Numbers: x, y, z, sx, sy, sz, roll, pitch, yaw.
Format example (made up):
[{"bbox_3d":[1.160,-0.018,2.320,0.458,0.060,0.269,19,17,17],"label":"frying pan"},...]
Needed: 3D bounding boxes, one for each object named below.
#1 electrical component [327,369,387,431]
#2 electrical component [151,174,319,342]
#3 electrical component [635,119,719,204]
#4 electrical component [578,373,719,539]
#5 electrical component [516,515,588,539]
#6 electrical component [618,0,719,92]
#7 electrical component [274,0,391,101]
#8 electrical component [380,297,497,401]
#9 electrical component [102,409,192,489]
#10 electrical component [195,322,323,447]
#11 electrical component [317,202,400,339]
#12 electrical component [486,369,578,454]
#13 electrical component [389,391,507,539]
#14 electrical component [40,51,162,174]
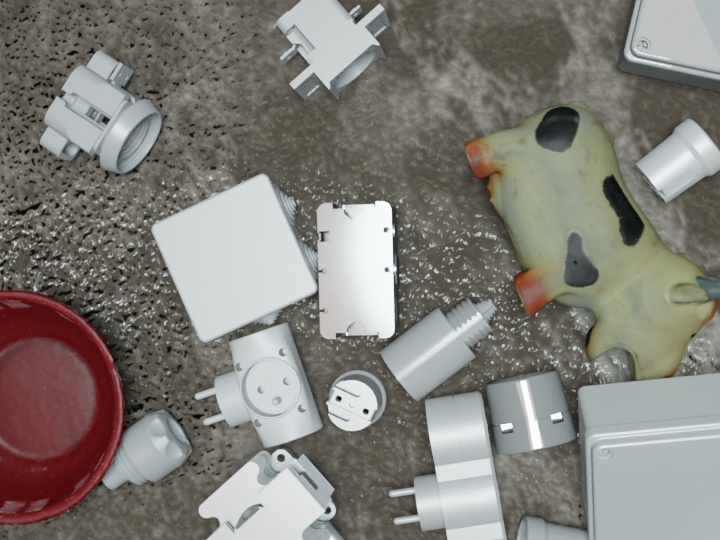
[{"bbox_3d":[-0.003,0.090,0.738,0.040,0.046,0.040,0,90,6],"label":"electrical component"},{"bbox_3d":[-0.083,-0.008,0.745,0.100,0.048,0.099,-24,88,5],"label":"electrical component"},{"bbox_3d":[0.213,-0.072,0.719,0.046,0.040,0.040,-38,87,10],"label":"electrical component"},{"bbox_3d":[0.198,0.125,0.690,0.109,0.056,0.108,-6,126,6],"label":"electrical component"},{"bbox_3d":[0.132,0.190,0.729,0.046,0.040,0.040,9,91,0],"label":"electrical component"},{"bbox_3d":[0.236,-0.176,0.707,0.109,0.056,0.108,13,92,6],"label":"electrical component"},{"bbox_3d":[-0.021,-0.158,0.741,0.081,0.042,0.063,-40,85,4],"label":"electrical component"},{"bbox_3d":[0.059,0.048,0.733,0.081,0.043,0.043,-38,87,5],"label":"electrical component"},{"bbox_3d":[-0.154,0.130,0.756,0.062,0.043,0.043,-35,87,6],"label":"electrical component"},{"bbox_3d":[-0.075,0.085,0.747,0.079,0.044,0.077,-19,88,6],"label":"electrical component"},{"bbox_3d":[0.000,0.000,0.733,0.050,0.056,0.089,-1,90,6],"label":"electrical component"},{"bbox_3d":[0.114,0.095,0.723,0.055,0.055,0.047,-13,85,6],"label":"electrical component"},{"bbox_3d":[0.057,0.156,0.729,0.074,0.052,0.138,-10,89,6],"label":"electrical component"},{"bbox_3d":[-0.176,-0.104,0.750,0.057,0.058,0.078,34,93,8],"label":"electrical component"}]
